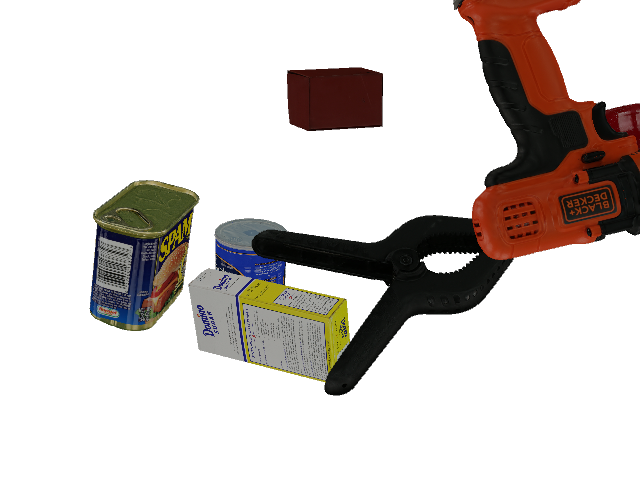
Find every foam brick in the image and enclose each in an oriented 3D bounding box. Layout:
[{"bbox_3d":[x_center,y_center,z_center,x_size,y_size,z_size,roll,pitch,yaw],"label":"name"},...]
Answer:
[{"bbox_3d":[0.014,-0.133,0.999,0.078,0.051,0.053,-6,17,-22],"label":"foam brick"}]

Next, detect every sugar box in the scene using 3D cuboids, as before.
[{"bbox_3d":[-0.055,0.092,1.161,0.176,0.093,0.048,14,35,27],"label":"sugar box"}]

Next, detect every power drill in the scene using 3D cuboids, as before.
[{"bbox_3d":[0.171,-0.093,0.675,0.184,0.187,0.057,-14,-1,-4],"label":"power drill"}]

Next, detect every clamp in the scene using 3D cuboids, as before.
[{"bbox_3d":[0.065,0.036,0.837,0.209,0.164,0.036,-12,-40,-11],"label":"clamp"}]

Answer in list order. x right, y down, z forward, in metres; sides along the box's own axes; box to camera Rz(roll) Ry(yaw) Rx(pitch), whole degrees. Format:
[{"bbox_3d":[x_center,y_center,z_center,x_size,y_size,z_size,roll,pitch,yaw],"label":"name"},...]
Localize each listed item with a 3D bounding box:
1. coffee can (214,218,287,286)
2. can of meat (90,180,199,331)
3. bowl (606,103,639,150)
[{"bbox_3d":[-0.100,0.052,1.523,0.103,0.140,0.103,2,23,-1],"label":"coffee can"},{"bbox_3d":[-0.136,0.011,0.821,0.057,0.084,0.102,14,23,8],"label":"can of meat"},{"bbox_3d":[0.324,-0.081,0.974,0.162,0.055,0.162,-5,22,2],"label":"bowl"}]
